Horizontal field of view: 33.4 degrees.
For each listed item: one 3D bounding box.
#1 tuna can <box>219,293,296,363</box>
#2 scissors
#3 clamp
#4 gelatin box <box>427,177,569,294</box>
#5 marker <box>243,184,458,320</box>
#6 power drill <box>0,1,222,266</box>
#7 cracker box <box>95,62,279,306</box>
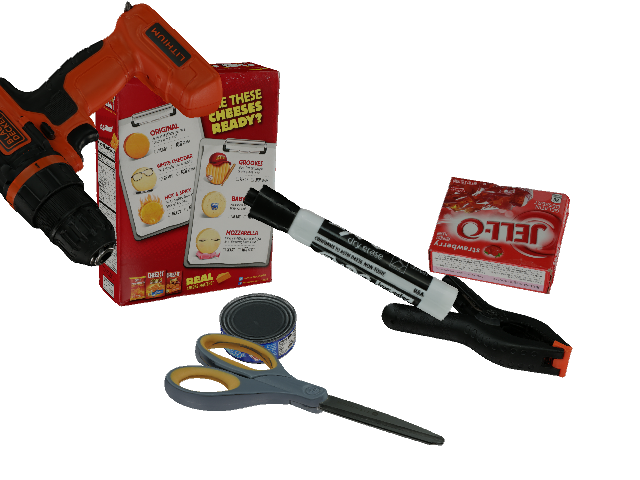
[{"bbox_3d":[-0.069,0.098,1.190,0.086,0.034,0.086,0,36,0],"label":"tuna can"},{"bbox_3d":[-0.024,0.111,0.725,0.202,0.016,0.096,23,31,37],"label":"scissors"},{"bbox_3d":[0.155,0.077,0.994,0.172,0.039,0.120,20,32,23],"label":"clamp"},{"bbox_3d":[0.129,-0.005,0.770,0.089,0.073,0.030,10,-37,16],"label":"gelatin box"},{"bbox_3d":[0.015,0.005,0.556,0.121,0.020,0.020,28,0,1],"label":"marker"},{"bbox_3d":[-0.168,-0.088,0.815,0.187,0.184,0.057,-37,-15,-27],"label":"power drill"},{"bbox_3d":[-0.128,-0.057,1.015,0.163,0.214,0.072,-8,21,-30],"label":"cracker box"}]
